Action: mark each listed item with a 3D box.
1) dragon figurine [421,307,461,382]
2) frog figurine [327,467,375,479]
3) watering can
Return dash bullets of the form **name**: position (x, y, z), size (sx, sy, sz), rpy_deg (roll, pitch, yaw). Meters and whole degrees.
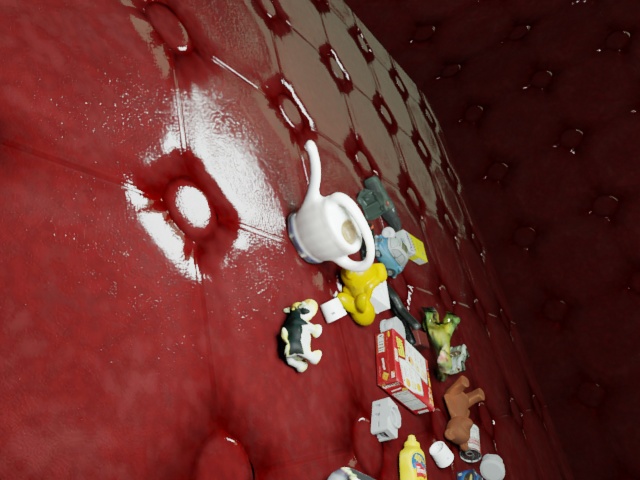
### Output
- **dragon figurine**: position (0.405, 0.359, 1.773), size (0.409, 0.122, 0.244), rpy_deg (31, 63, -81)
- **frog figurine**: position (0.053, 0.537, 1.000), size (0.135, 0.123, 0.161), rpy_deg (42, 69, -54)
- **watering can**: position (0.004, -0.065, 1.284), size (0.106, 0.222, 0.346), rpy_deg (-37, 101, -45)
